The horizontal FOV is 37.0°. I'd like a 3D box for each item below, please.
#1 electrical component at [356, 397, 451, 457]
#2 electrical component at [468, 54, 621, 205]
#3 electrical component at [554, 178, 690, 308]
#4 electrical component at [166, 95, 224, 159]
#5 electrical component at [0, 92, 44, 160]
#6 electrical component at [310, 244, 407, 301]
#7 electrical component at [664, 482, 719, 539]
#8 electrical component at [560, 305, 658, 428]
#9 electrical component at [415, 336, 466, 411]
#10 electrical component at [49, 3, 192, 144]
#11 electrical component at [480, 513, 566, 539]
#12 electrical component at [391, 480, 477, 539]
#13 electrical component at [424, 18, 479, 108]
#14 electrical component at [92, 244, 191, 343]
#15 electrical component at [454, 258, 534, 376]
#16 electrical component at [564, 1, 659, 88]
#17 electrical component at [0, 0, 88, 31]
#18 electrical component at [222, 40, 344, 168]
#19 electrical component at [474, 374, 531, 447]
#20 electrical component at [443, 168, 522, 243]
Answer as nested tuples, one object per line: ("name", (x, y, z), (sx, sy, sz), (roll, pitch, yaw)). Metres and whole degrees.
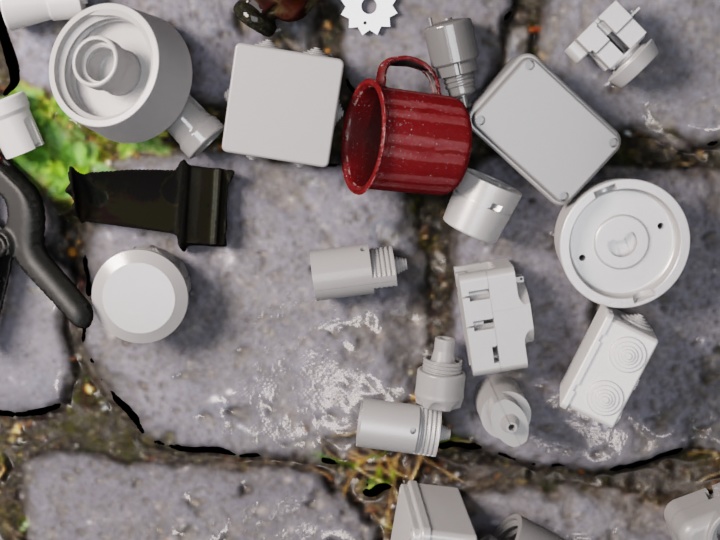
("electrical component", (0.040, 0.139, 0.950), (0.081, 0.043, 0.043), (8, 101, -3))
("electrical component", (0.150, -0.117, 0.894), (0.113, 0.057, 0.078), (41, 98, -8))
("electrical component", (0.217, -0.027, 0.911), (0.108, 0.060, 0.108), (0, 101, -1))
("electrical component", (-0.143, -0.122, 0.896), (0.040, 0.040, 0.046), (-43, 94, 7))
("electrical component", (-0.288, -0.120, 0.894), (0.040, 0.040, 0.046), (-21, 106, 3))
("electrical component", (0.000, 0.000, 0.921), (0.081, 0.043, 0.043), (-7, 102, 0))
("electrical component", (0.331, 0.229, 0.966), (0.095, 0.059, 0.053), (-21, 101, 3))
("electrical component", (0.211, 0.080, 0.915), (0.048, 0.100, 0.099), (26, 100, 7))
("electrical component", (0.071, 0.090, 0.941), (0.043, 0.043, 0.062), (5, 100, -2))
("electrical component", (-0.196, -0.159, 0.857), (0.108, 0.060, 0.108), (-1, 86, 18))
("electrical component", (0.128, 0.266, 0.948), (0.060, 0.108, 0.108), (35, 99, -1))
("electrical component", (0.060, 0.256, 0.942), (0.056, 0.108, 0.108), (8, 101, -5))
("electrical component", (0.079, -0.173, 0.889), (0.040, 0.040, 0.078), (-13, 102, 2))
("electrical component", (-0.184, 0.018, 0.917), (0.080, 0.051, 0.080), (0, 102, -1))
("electrical component", (0.117, 0.039, 0.928), (0.056, 0.050, 0.089), (-9, 101, 1))
("electrical component", (0.212, -0.185, 0.888), (0.055, 0.048, 0.066), (45, 97, -2))
("electrical component", (-0.255, -0.219, 0.874), (0.065, 0.044, 0.044), (-7, 102, -5))
("electrical component", (-0.063, -0.137, 0.890), (0.100, 0.048, 0.099), (9, 101, -3))
("electrical component", (0.125, 0.122, 0.930), (0.043, 0.081, 0.043), (0, 101, -1))
("electrical component", (0.102, -0.054, 0.908), (0.055, 0.055, 0.047), (23, 104, -6))
